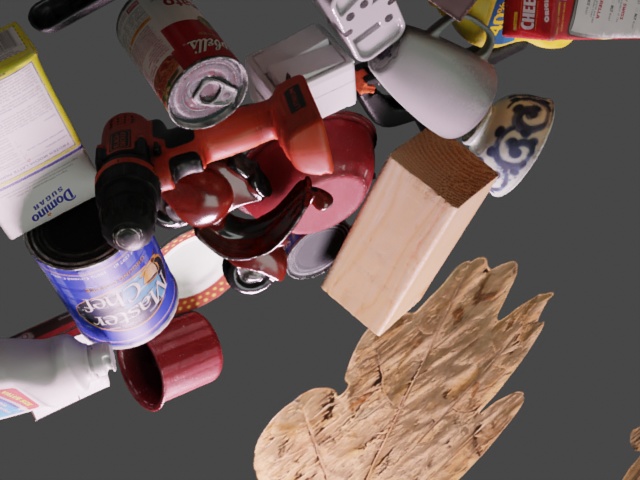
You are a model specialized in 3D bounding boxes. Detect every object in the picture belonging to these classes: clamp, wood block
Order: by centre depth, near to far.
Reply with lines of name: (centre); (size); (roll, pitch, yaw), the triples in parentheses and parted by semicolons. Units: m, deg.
clamp: (-0.127, -0.212, 0.772); (0.171, 0.039, 0.120); (-27, 169, -29)
clamp: (0.104, -0.146, 1.086); (0.209, 0.036, 0.165); (-8, 138, -39)
wood block: (0.091, -0.008, 1.129); (0.090, 0.090, 0.206); (-37, 161, -44)

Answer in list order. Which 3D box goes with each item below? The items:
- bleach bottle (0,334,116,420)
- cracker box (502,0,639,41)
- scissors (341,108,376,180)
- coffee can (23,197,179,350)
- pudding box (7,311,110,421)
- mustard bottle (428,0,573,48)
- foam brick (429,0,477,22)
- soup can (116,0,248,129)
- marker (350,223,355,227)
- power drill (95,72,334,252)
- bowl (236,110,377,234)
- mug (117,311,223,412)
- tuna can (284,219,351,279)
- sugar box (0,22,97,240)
bleach bottle: (-0.311, 0.126, 0.952); (0.250, 0.068, 0.102); (-12, 145, -4)
cracker box: (0.270, -0.271, 0.996); (0.213, 0.072, 0.164); (-9, 108, -36)
scissors: (0.021, -0.112, 1.070); (0.201, 0.016, 0.096); (11, 127, -49)
coffee can: (-0.193, 0.021, 0.961); (0.102, 0.103, 0.140); (-29, 146, -11)
pudding box: (-0.267, 0.126, 1.085); (0.090, 0.039, 0.113); (-24, 143, -17)
mustard bottle: (0.179, -0.233, 1.025); (0.191, 0.058, 0.096); (-8, 128, -35)
foam brick: (0.103, -0.237, 0.925); (0.078, 0.051, 0.053); (32, 110, -15)
soup can: (-0.109, -0.144, 0.832); (0.068, 0.102, 0.068); (-24, 145, -18)
marker: (0.040, -0.008, 1.214); (0.121, 0.020, 0.020); (-41, 147, 6)
power drill: (-0.088, -0.065, 0.849); (0.187, 0.184, 0.057); (-14, 124, -2)
bowl: (-0.006, -0.055, 1.059); (0.162, 0.055, 0.162); (-21, 151, -12)
mug: (-0.164, 0.127, 1.144); (0.081, 0.093, 0.117); (-19, 177, -36)
tuna can: (-0.008, 0.001, 1.169); (0.086, 0.034, 0.086); (-24, 145, -18)
sugar box: (-0.242, -0.081, 0.843); (0.093, 0.048, 0.176); (-29, 150, -11)
